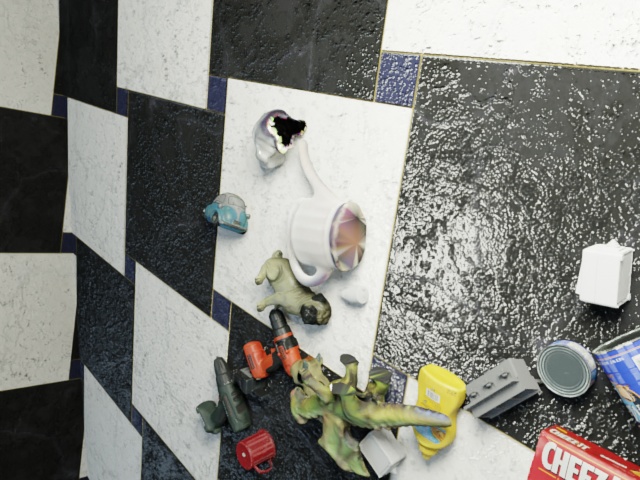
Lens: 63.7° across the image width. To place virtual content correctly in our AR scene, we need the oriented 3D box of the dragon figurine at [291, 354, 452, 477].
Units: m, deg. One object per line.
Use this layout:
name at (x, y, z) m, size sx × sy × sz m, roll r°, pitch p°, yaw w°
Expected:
dragon figurine at (0.080, 0.394, 1.103) m, size 0.412 × 0.123 × 0.239 m, roll 17°, pitch 117°, yaw 38°

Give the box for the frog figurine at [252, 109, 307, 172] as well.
frog figurine at (-0.123, -0.246, 1.280) m, size 0.157 × 0.122 × 0.140 m, roll -26°, pitch 45°, yaw 55°

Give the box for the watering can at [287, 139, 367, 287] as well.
watering can at (0.004, -0.059, 1.180) m, size 0.225 × 0.104 × 0.347 m, roll 7°, pitch 95°, yaw 45°
